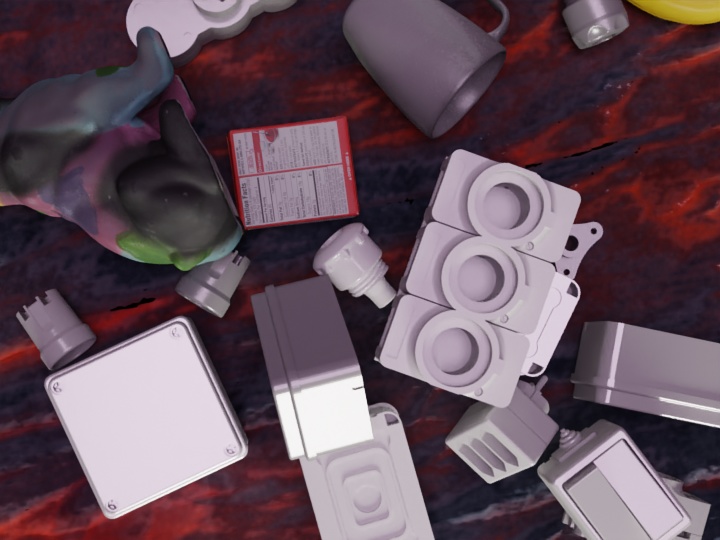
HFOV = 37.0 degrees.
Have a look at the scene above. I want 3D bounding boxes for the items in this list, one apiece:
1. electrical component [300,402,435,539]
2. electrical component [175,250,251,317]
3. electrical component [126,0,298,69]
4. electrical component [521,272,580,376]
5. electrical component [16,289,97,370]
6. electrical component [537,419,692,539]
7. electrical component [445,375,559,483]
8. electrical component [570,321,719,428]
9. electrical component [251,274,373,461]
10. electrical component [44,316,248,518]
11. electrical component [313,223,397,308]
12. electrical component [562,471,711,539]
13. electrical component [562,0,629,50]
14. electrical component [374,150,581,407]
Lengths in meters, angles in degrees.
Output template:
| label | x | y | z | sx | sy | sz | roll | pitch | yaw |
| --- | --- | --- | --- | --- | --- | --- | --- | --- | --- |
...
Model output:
| label | x | y | z | sx | sy | sz | roll | pitch | yaw |
| --- | --- | --- | --- | --- | --- | --- | --- | --- | --- |
| electrical component | 0.003 | 0.159 | 0.771 | 0.078 | 0.057 | 0.113 | -16 | 90 | -4 |
| electrical component | -0.105 | 0.005 | 0.778 | 0.040 | 0.040 | 0.046 | 31 | 81 | -2 |
| electrical component | -0.102 | -0.197 | 0.764 | 0.138 | 0.074 | 0.052 | -30 | 91 | -4 |
| electrical component | 0.091 | 0.021 | 0.779 | 0.113 | 0.057 | 0.078 | 26 | 87 | -3 |
| electrical component | -0.218 | 0.042 | 0.770 | 0.040 | 0.040 | 0.046 | -37 | 85 | -3 |
| electrical component | 0.168 | 0.147 | 0.728 | 0.062 | 0.061 | 0.096 | -37 | 90 | -2 |
| electrical component | 0.112 | 0.106 | 0.779 | 0.047 | 0.066 | 0.076 | 43 | 58 | -1 |
| electrical component | 0.217 | 0.076 | 0.776 | 0.113 | 0.078 | 0.057 | 12 | 86 | -3 |
| electrical component | -0.034 | 0.065 | 0.736 | 0.057 | 0.113 | 0.078 | -14 | 126 | -5 |
| electrical component | -0.149 | 0.102 | 0.764 | 0.109 | 0.056 | 0.108 | -25 | 90 | -4 |
| electrical component | 0.000 | 0.000 | 0.782 | 0.048 | 0.048 | 0.062 | -44 | 101 | -3 |
| electrical component | 0.202 | 0.173 | 0.786 | 0.089 | 0.050 | 0.055 | 16 | 88 | -2 |
| electrical component | 0.169 | -0.199 | 0.796 | 0.043 | 0.043 | 0.062 | -23 | 90 | -4 |
| electrical component | 0.077 | 0.006 | 0.717 | 0.089 | 0.062 | 0.150 | 20 | 88 | -3 |
